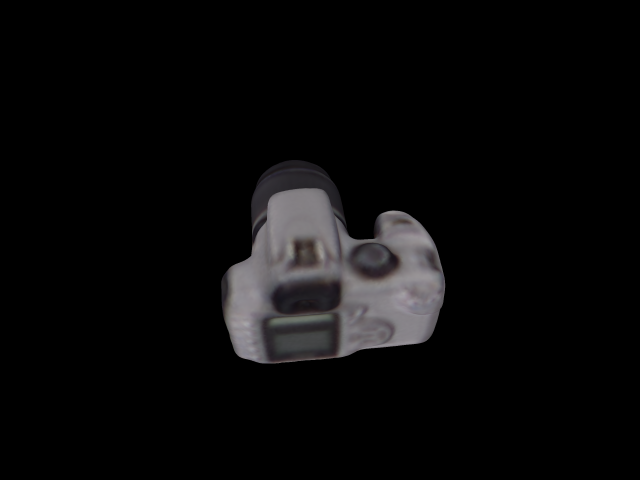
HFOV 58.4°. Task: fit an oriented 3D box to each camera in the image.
[{"bbox_3d":[0.004,0.001,0.400,0.143,0.101,0.136,-5,51,-4],"label":"camera"}]
